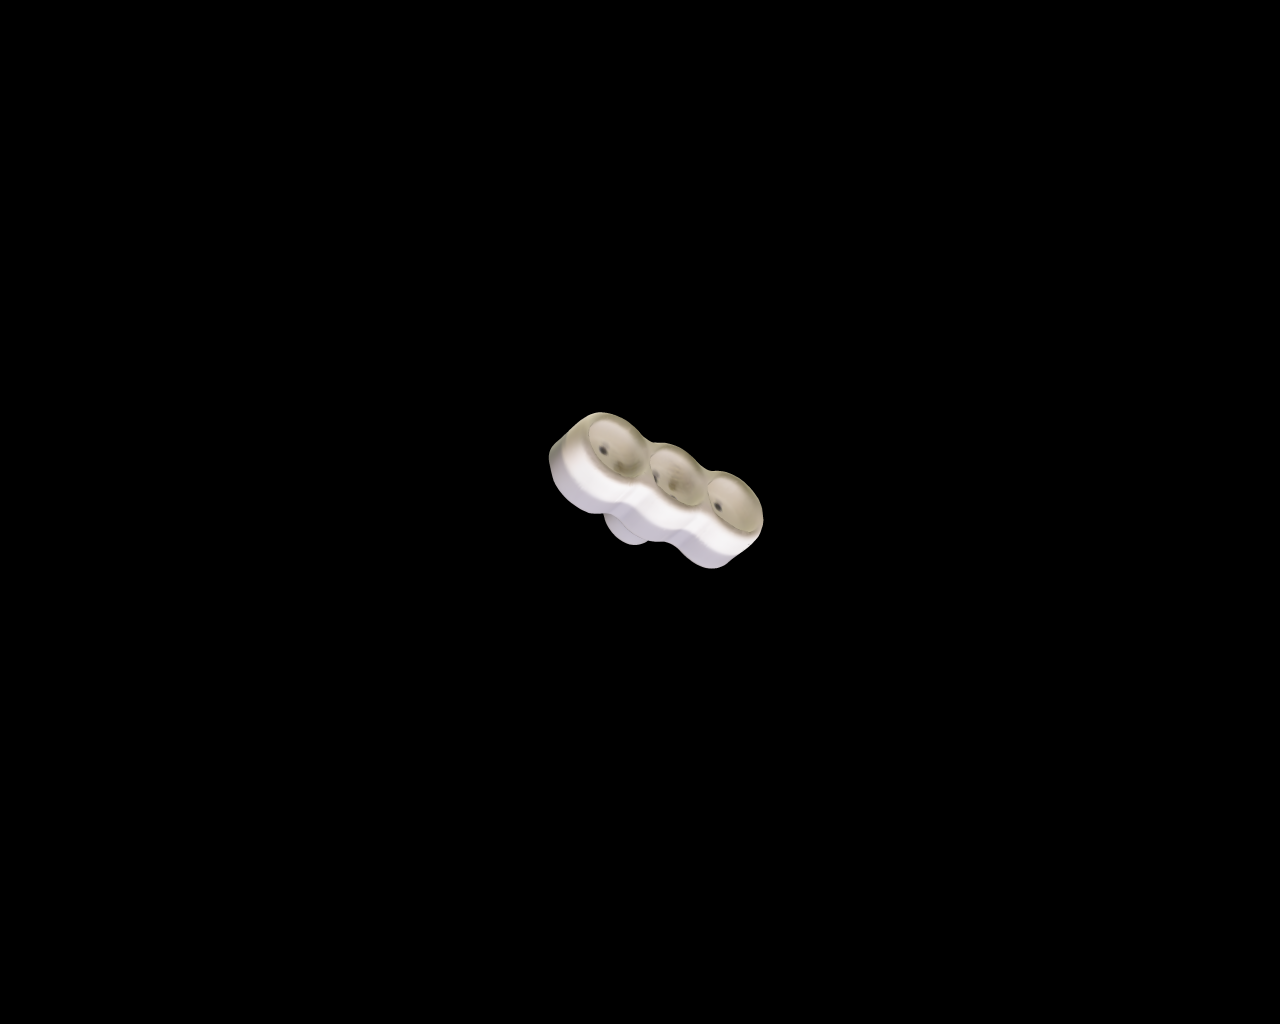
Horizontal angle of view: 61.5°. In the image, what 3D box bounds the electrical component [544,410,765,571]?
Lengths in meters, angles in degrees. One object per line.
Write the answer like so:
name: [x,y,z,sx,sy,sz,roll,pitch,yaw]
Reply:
electrical component: [0.001,-0.003,0.650,0.138,0.052,0.073,25,-45,-28]
